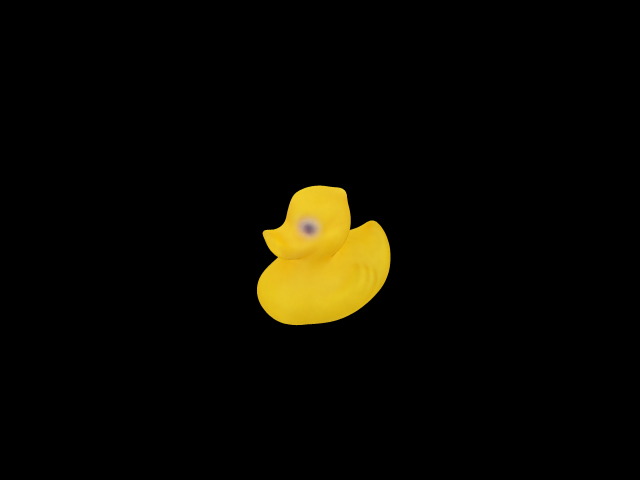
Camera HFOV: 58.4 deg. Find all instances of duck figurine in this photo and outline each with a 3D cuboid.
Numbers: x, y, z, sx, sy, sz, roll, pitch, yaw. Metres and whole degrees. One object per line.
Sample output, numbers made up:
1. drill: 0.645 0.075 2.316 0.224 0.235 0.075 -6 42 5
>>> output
1. duck figurine: 0.004 0.001 0.400 0.105 0.086 0.077 -21 40 -26
